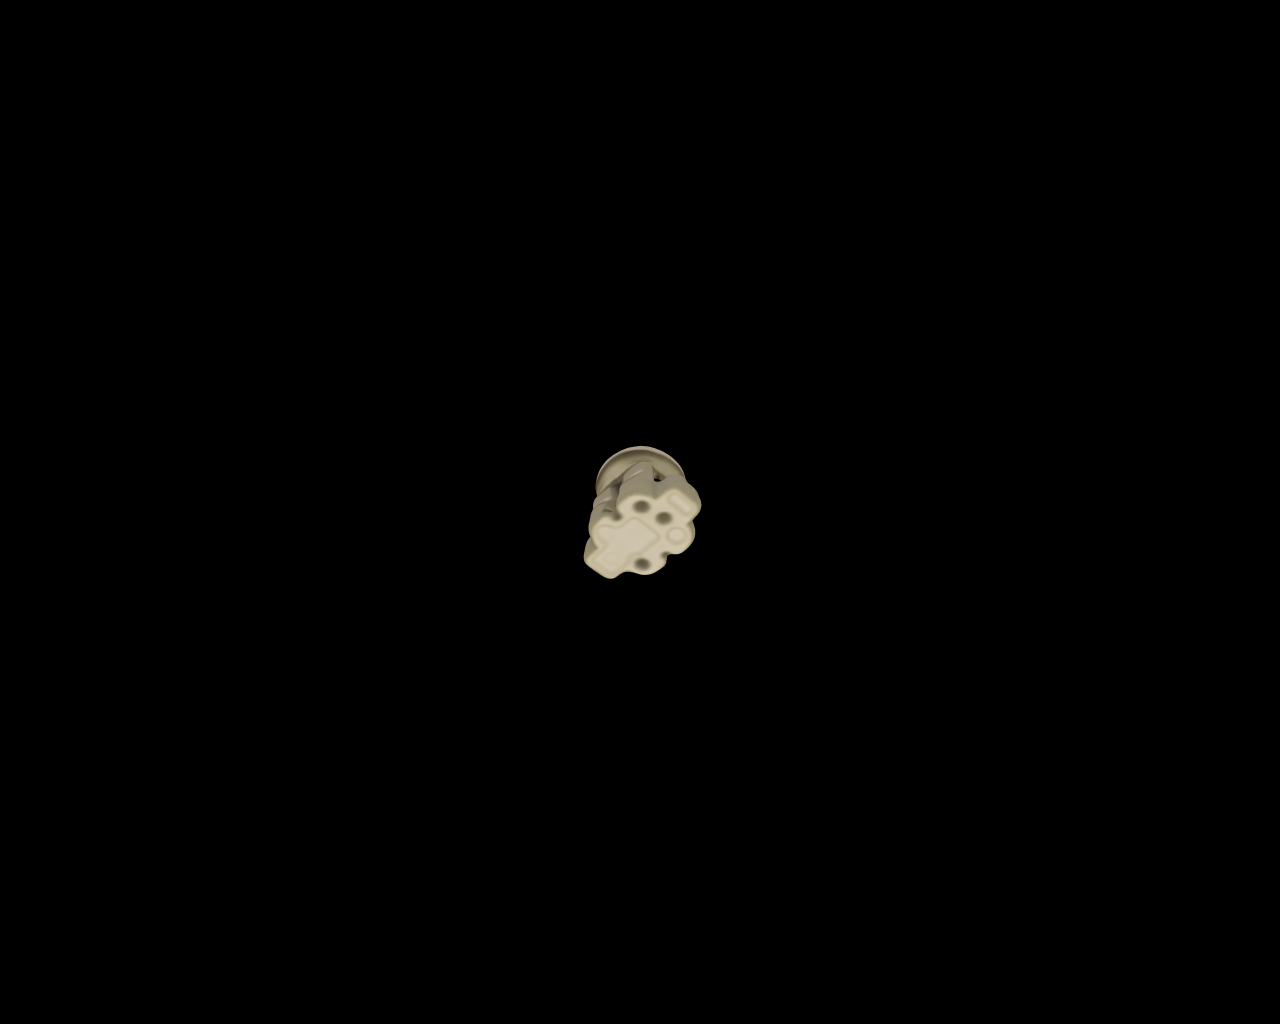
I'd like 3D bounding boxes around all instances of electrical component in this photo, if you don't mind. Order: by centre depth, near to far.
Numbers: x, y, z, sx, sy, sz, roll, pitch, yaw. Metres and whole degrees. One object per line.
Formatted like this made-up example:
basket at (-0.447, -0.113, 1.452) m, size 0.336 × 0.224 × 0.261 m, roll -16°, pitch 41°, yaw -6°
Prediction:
electrical component at (0.001, -0.003, 0.650) m, size 0.058 × 0.057 × 0.078 m, roll 39°, pitch -62°, yaw -25°
